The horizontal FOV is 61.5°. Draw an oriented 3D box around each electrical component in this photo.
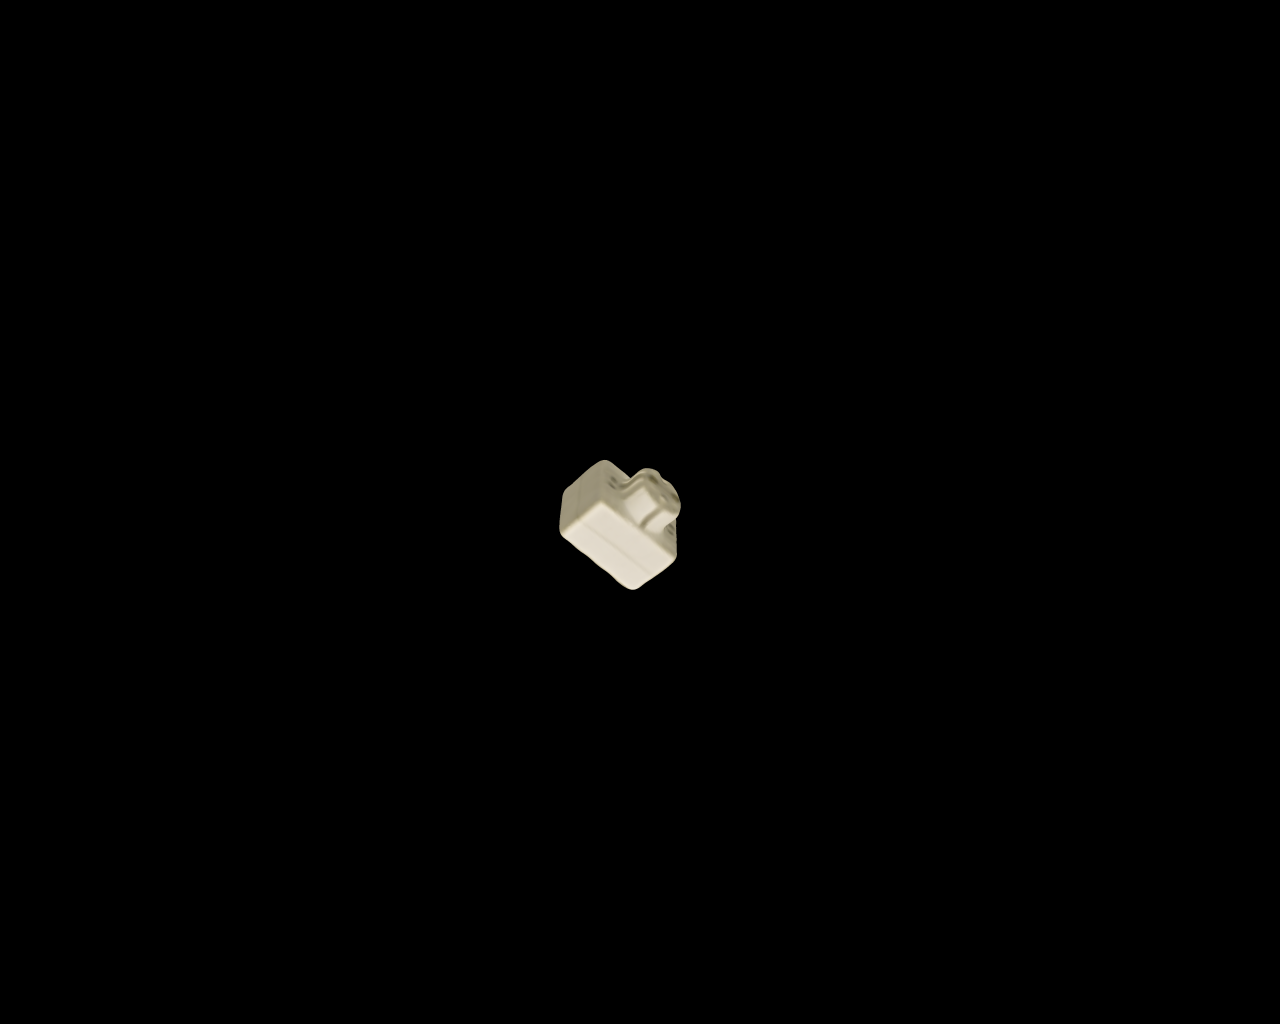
[{"bbox_3d":[0.001,-0.003,0.650,0.076,0.047,0.065,-39,-62,25],"label":"electrical component"}]
